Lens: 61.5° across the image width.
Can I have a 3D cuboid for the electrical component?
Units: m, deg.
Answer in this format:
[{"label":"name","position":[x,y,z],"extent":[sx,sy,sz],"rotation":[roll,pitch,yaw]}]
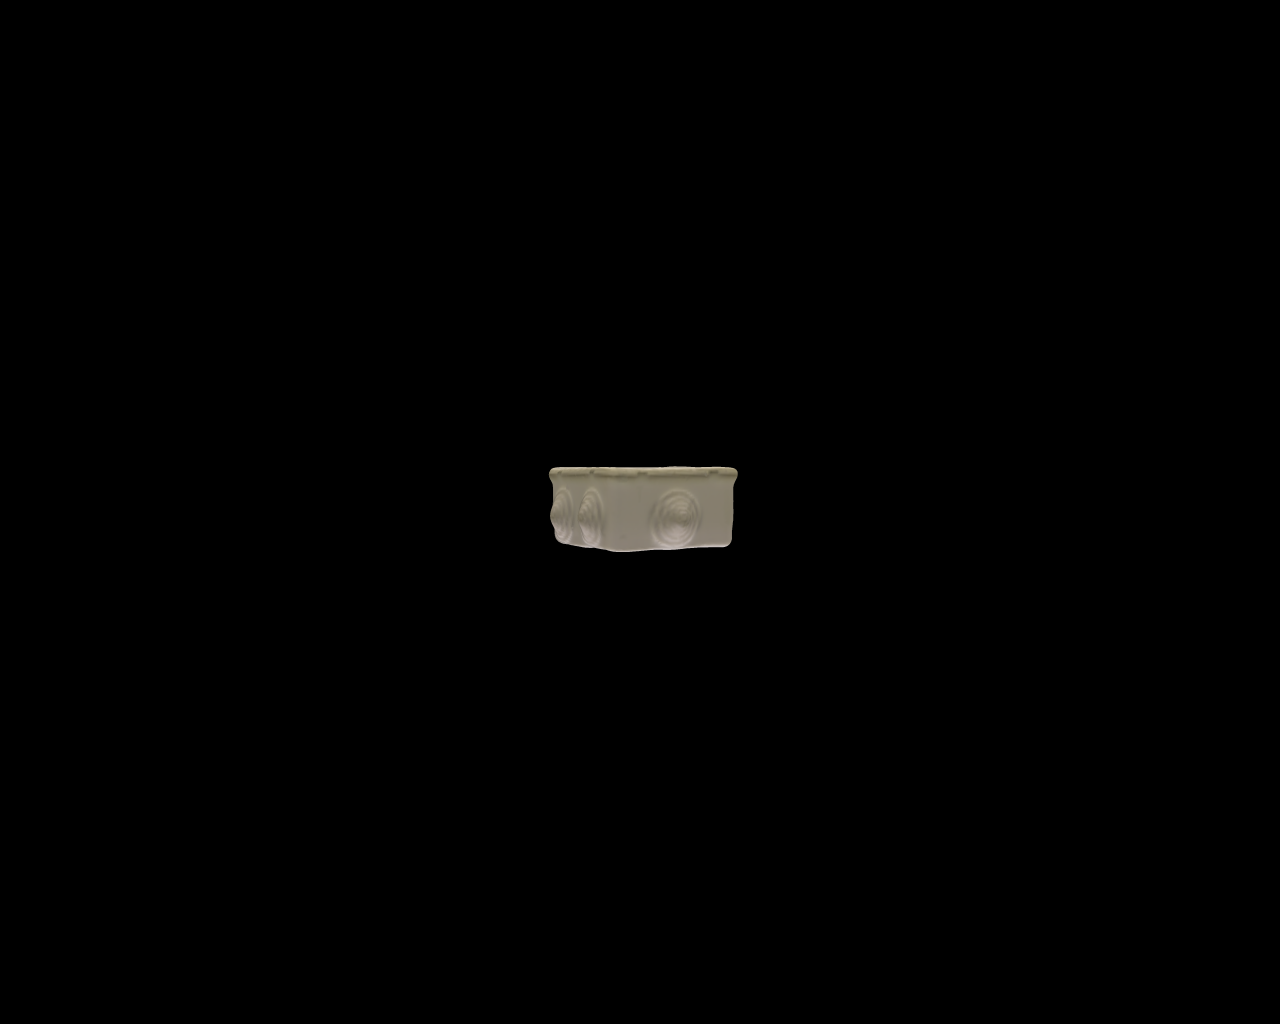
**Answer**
[{"label":"electrical component","position":[0.001,-0.003,0.650],"extent":[0.100,0.048,0.099],"rotation":[-1,3,-28]}]
